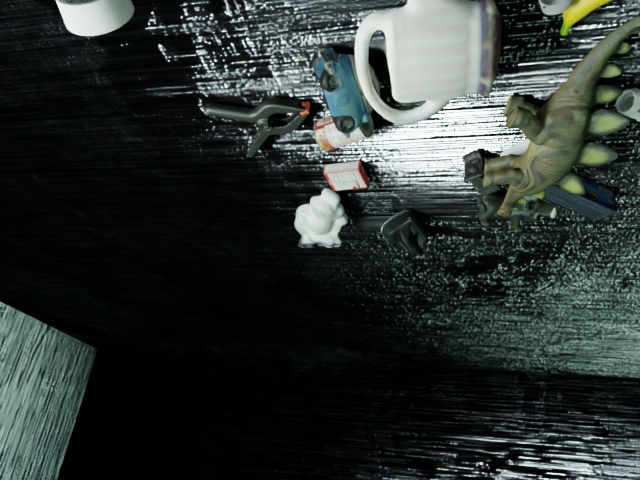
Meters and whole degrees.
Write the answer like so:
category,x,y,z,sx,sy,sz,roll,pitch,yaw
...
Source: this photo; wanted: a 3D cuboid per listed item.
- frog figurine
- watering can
category,x,y,z,sx,sy,sz,roll,pitch,yaw
frog figurine,0.004,-0.067,1.337,0.137,0.125,0.156,10,117,11
watering can,0.160,-0.319,0.777,0.224,0.106,0.339,-4,138,10
